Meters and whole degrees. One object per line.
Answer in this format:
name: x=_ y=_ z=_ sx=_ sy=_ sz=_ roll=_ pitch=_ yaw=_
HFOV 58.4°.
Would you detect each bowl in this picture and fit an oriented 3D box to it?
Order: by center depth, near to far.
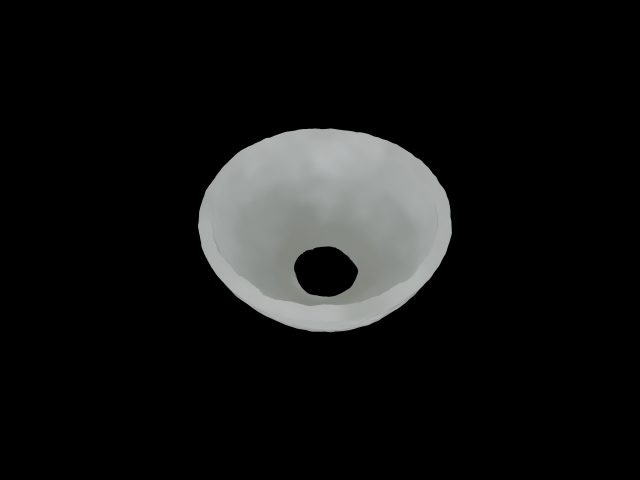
bowl: x=0.004 y=0.001 z=0.400 sx=0.167 sy=0.075 sz=0.167 roll=0 pitch=50 yaw=0
